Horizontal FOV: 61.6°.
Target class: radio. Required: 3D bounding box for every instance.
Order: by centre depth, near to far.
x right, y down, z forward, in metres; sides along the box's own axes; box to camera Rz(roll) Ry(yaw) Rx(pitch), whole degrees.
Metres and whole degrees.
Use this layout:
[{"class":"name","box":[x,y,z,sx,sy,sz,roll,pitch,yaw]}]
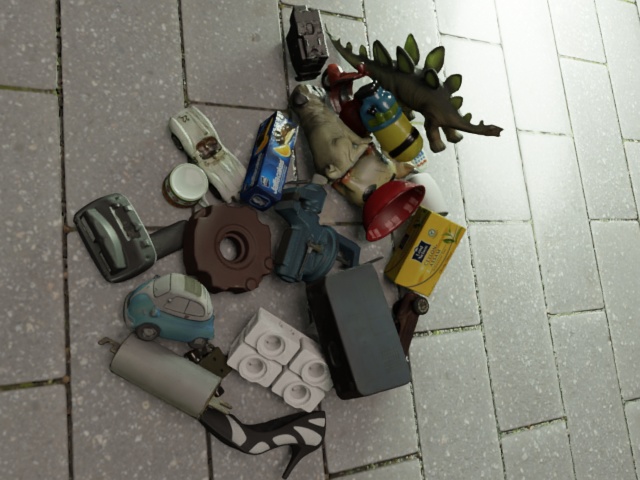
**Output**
[{"class":"radio","box":[0.067,0.165,0.970,0.131,0.073,0.229,-9,75,-37]}]

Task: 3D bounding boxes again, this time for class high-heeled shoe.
[{"class":"high-heeled shoe","box":[-0.098,0.319,0.967,0.248,0.086,0.145,41,60,-17]}]

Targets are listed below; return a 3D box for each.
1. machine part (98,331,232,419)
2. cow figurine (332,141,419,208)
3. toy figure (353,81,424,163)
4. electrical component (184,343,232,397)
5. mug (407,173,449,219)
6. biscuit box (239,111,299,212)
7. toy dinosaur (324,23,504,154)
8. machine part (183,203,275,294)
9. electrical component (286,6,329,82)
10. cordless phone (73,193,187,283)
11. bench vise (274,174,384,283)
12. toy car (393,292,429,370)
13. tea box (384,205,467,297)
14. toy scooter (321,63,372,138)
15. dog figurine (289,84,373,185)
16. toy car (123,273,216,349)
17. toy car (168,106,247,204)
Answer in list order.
[{"class":"machine part","box":[-0.253,0.222,0.885,0.243,0.079,0.079,28,67,2]},{"class":"cow figurine","box":[0.131,-0.148,1.173,0.127,0.085,0.195,45,67,-14]},{"class":"toy figure","box":[0.140,-0.234,1.087,0.082,0.089,0.180,-46,118,-24]},{"class":"electrical component","box":[-0.204,0.230,0.953,0.102,0.045,0.078,55,34,-9]},{"class":"mug","box":[0.225,-0.093,1.217,0.109,0.081,0.107,-9,73,-19]},{"class":"biscuit box","box":[-0.097,-0.154,1.041,0.059,0.063,0.203,32,50,-31]},{"class":"toy dinosaur","box":[0.180,-0.330,1.148,0.472,0.198,0.105,32,51,28]},{"class":"machine part","box":[-0.167,0.016,0.993,0.179,0.056,0.179,9,74,-35]},{"class":"electrical component","box":[-0.031,-0.418,1.131,0.058,0.115,0.134,-11,84,-15]},{"class":"cordless phone","box":[-0.315,-0.021,0.943,0.184,0.089,0.146,-29,92,-39]},{"class":"bench vise","box":[0.005,-0.005,1.066,0.240,0.129,0.223,28,60,-36]},{"class":"toy car","box":[0.165,0.201,1.113,0.053,0.089,0.202,31,69,-20]},{"class":"tea box","box":[0.224,0.024,1.151,0.098,0.068,0.169,22,101,-20]},{"class":"toy scooter","box":[0.075,-0.305,1.151,0.075,0.135,0.183,-27,93,-30]},{"class":"dog figurine","box":[-0.005,-0.220,1.092,0.190,0.121,0.172,43,25,-9]},{"class":"toy car","box":[-0.241,0.112,0.907,0.161,0.103,0.109,22,26,-24]},{"class":"toy car","box":[-0.208,-0.160,1.025,0.073,0.056,0.201,-41,98,-28]}]
